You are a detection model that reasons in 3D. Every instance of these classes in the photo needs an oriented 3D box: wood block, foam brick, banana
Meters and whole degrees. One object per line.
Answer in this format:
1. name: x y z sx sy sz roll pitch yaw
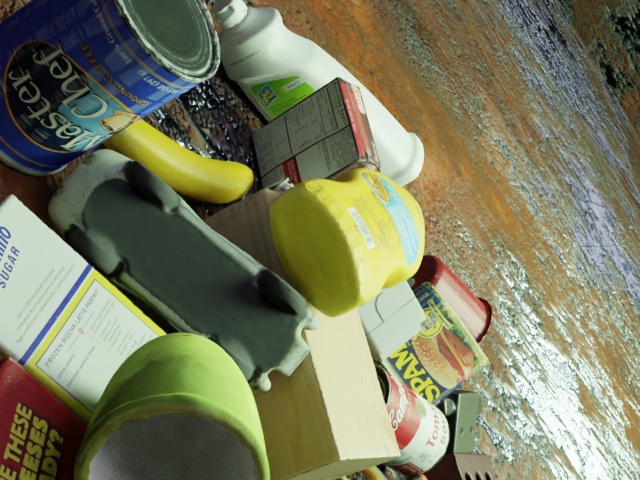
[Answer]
1. wood block: -0.025 0.078 0.805 0.090 0.090 0.206 15 54 -57
2. foam brick: 0.126 0.230 0.990 0.078 0.051 0.053 17 51 -56
3. banana: -0.110 -0.064 0.837 0.197 0.037 0.069 30 42 -48

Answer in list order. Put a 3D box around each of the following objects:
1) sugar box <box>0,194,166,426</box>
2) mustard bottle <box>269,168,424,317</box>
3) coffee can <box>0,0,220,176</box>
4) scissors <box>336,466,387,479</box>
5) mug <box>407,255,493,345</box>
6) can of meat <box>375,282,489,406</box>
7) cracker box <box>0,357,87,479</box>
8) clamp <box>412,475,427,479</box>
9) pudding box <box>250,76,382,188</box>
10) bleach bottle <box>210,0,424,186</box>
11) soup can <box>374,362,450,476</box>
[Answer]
1. sugar box: -0.144 0.066 0.617 0.176 0.048 0.093 43 35 -14
2. mustard bottle: 0.035 -0.007 0.819 0.096 0.058 0.191 61 27 4
3. coffee can: -0.151 -0.117 0.691 0.102 0.140 0.103 42 33 -37
4. scissors: 0.077 0.228 0.867 0.201 0.016 0.096 24 31 -23
5. mug: 0.105 0.078 1.064 0.081 0.093 0.117 45 67 -23
6. can of meat: 0.096 0.102 0.993 0.102 0.084 0.057 54 -5 -19
7. cracker box: -0.128 0.191 0.533 0.213 0.072 0.164 49 28 -26
8. clamp: 0.079 0.269 0.876 0.120 0.039 0.171 53 30 -13
9. pudding box: -0.005 -0.079 0.957 0.039 0.114 0.090 22 48 -49
10. bleach bottle: -0.008 -0.140 1.018 0.250 0.103 0.068 46 33 -33
11. soup can: 0.058 0.154 0.914 0.102 0.069 0.068 39 35 -42
